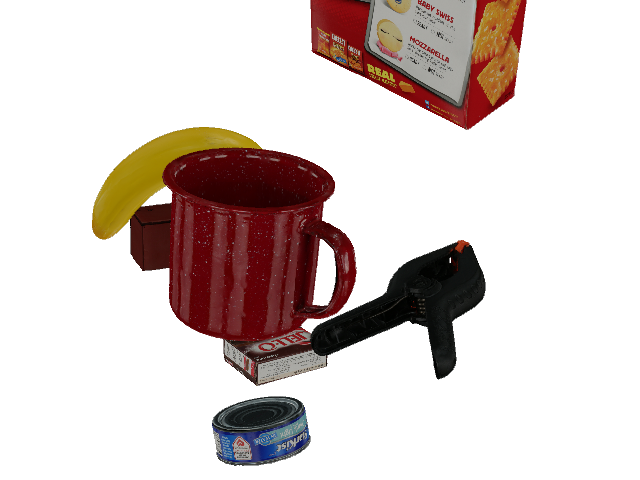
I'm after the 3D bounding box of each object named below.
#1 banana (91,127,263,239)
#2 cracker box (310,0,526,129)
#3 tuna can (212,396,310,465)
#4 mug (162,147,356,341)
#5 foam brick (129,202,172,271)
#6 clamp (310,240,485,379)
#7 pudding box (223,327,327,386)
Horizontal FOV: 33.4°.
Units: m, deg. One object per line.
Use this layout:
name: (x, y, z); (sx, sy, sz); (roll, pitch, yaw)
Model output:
banana: (-0.123, -0.051, 0.866); (0.198, 0.069, 0.037); (-15, 18, 29)
cracker box: (0.071, -0.211, 0.783); (0.164, 0.214, 0.072); (32, 52, 31)
tuna can: (-0.053, 0.169, 0.956); (0.086, 0.034, 0.086); (-9, 10, 1)
mug: (-0.031, 0.006, 0.583); (0.117, 0.081, 0.093); (19, 27, 27)
foam brick: (-0.150, -0.006, 1.082); (0.078, 0.051, 0.053); (-7, 22, -22)
clamp: (0.087, 0.053, 0.840); (0.120, 0.039, 0.171); (19, 42, 37)
pudding box: (-0.060, 0.149, 1.418); (0.113, 0.039, 0.090); (-14, 23, -31)
